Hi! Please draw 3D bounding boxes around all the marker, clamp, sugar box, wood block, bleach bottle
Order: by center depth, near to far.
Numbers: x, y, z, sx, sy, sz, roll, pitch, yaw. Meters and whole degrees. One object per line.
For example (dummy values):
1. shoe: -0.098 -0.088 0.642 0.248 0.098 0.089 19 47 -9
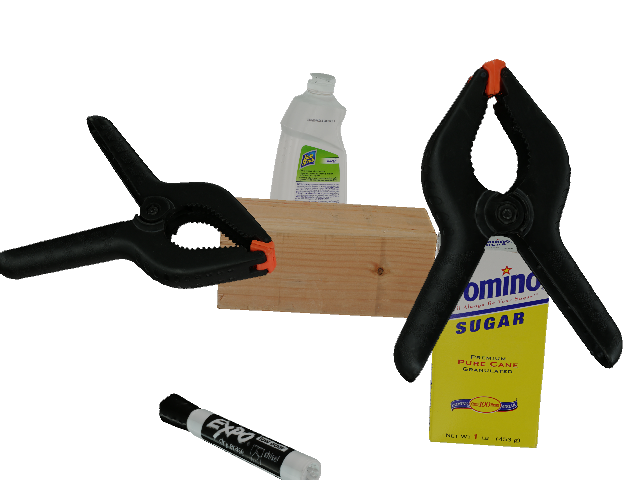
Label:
1. clamp: 0.085 -0.005 0.561 0.120 0.171 0.039 -12 -5 -12
2. marker: -0.051 0.116 0.627 0.121 0.020 0.020 17 10 37
3. clamp: -0.131 -0.023 0.845 0.210 0.164 0.036 10 -33 10
4. sugar box: 0.139 0.083 0.885 0.093 0.176 0.048 2 21 6
5. wood block: 0.003 0.017 1.060 0.206 0.091 0.090 4 20 -4
6. bleach bottle: -0.007 -0.071 1.262 0.102 0.251 0.068 -3 22 -30
